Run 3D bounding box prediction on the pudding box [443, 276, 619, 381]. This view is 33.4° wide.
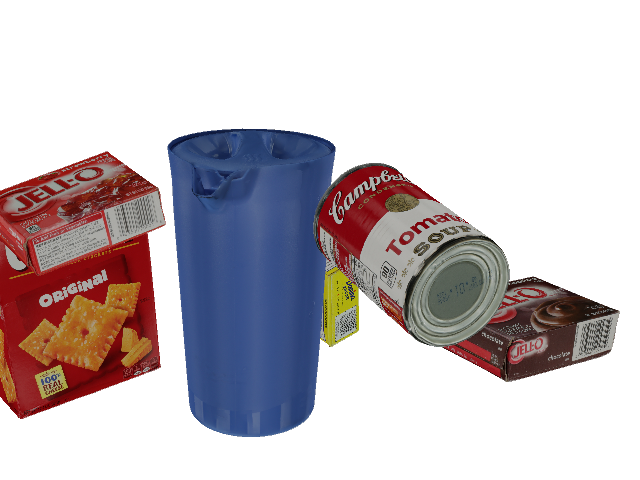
[{"bbox_3d":[0.148,0.063,0.789,0.113,0.039,0.090,-7,20,-34],"label":"pudding box"}]

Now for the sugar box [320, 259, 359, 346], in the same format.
[{"bbox_3d":[-0.034,0.026,1.089,0.048,0.093,0.176,-26,42,-31],"label":"sugar box"}]

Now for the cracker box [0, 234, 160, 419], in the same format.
[{"bbox_3d":[-0.254,0.053,1.084,0.163,0.214,0.072,-17,27,-32],"label":"cracker box"}]

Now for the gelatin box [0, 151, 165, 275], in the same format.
[{"bbox_3d":[-0.152,-0.019,0.654,0.089,0.030,0.073,-24,34,-27],"label":"gelatin box"}]

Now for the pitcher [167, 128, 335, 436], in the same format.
[{"bbox_3d":[-0.052,0.030,0.891,0.149,0.243,0.145,-7,20,-23],"label":"pitcher"}]

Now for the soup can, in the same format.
[{"bbox_3d":[0.049,0.007,0.599,0.068,0.068,0.102,0,26,-32],"label":"soup can"}]
